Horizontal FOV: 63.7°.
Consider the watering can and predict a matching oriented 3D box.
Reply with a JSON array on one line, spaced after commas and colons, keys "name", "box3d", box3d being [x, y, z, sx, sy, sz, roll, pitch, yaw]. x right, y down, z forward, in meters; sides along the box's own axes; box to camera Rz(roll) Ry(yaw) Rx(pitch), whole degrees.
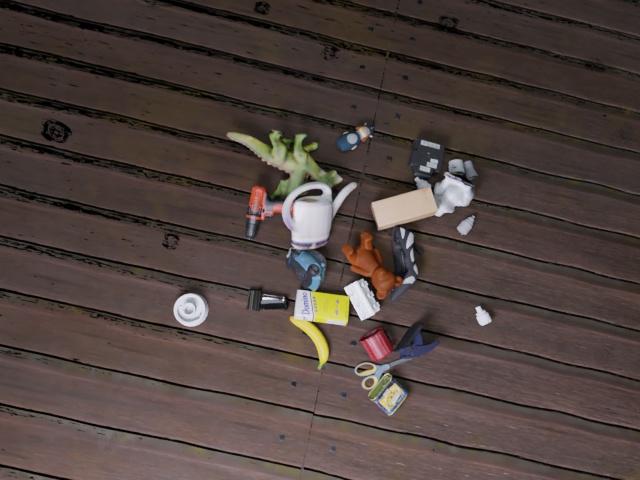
[{"name": "watering can", "box3d": [0.005, -0.087, 1.723, 0.105, 0.221, 0.350, 19, 22, 41]}]

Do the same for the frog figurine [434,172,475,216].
[{"name": "frog figurine", "box3d": [0.465, -0.154, 1.826, 0.137, 0.157, 0.125, 24, 23, 0]}]

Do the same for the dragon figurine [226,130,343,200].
[{"name": "dragon figurine", "box3d": [-0.125, -0.247, 1.787, 0.410, 0.244, 0.122, 3, -4, -3]}]
